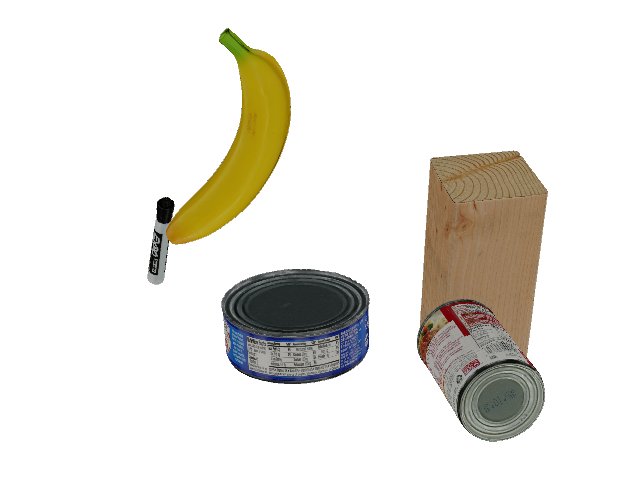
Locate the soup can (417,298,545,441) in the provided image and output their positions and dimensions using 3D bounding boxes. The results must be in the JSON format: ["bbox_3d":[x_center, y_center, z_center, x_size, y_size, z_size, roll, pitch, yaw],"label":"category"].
[{"bbox_3d":[0.120,0.096,0.804,0.068,0.068,0.102,0,22,-13],"label":"soup can"}]

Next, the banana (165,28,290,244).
[{"bbox_3d":[-0.065,-0.070,0.824,0.069,0.198,0.037,18,34,-4],"label":"banana"}]

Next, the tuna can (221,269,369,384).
[{"bbox_3d":[-0.014,0.049,0.621,0.086,0.034,0.086,-2,23,1],"label":"tuna can"}]

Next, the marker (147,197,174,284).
[{"bbox_3d":[-0.174,0.000,1.161,0.020,0.121,0.020,8,43,-8],"label":"marker"}]

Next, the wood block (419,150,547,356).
[{"bbox_3d":[0.154,0.027,1.039,0.090,0.206,0.090,-5,32,-8],"label":"wood block"}]
